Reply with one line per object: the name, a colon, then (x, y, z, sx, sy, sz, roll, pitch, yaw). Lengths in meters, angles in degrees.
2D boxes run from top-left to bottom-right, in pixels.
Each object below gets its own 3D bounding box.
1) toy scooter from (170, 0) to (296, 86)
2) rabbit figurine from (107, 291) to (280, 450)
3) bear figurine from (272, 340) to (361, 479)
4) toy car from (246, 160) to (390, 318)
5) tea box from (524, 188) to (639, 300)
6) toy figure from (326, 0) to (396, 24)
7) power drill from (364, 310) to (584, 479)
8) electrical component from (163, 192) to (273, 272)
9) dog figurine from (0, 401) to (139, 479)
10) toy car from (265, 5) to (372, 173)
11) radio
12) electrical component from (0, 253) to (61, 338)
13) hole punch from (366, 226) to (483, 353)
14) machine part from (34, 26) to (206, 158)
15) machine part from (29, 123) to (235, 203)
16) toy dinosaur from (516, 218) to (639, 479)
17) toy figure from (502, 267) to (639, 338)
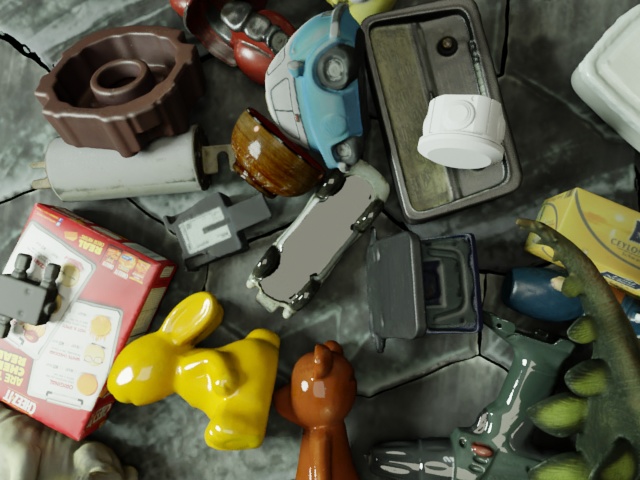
toy scooter: (-0.094, -0.239, 0.588, 0.184, 0.135, 0.075, 31, 88, 4)
rabbit figurine: (-0.133, 0.138, 0.572, 0.173, 0.122, 0.162, 8, 77, -3)
bear figurine: (-0.017, 0.210, 0.569, 0.132, 0.120, 0.195, -12, 85, 7)
toy car: (-0.001, -0.002, 0.610, 0.073, 0.056, 0.201, 39, 91, -2)
tea box: (0.319, 0.013, 0.566, 0.170, 0.098, 0.068, 25, 88, 6)
toy figure: (0.012, -0.317, 0.614, 0.180, 0.089, 0.082, 41, 104, 13)
power drill: (0.182, 0.183, 0.576, 0.232, 0.086, 0.207, 15, 84, 3)
electrical component: (-0.112, -0.017, 0.621, 0.119, 0.048, 0.075, -26, 86, 2)
dog figurine: (-0.318, 0.231, 0.611, 0.121, 0.172, 0.191, -53, 53, 16)
toy car: (-0.003, -0.152, 0.554, 0.103, 0.109, 0.161, 1, 126, 12)
radio: (0.131, -0.141, 0.598, 0.131, 0.073, 0.229, -14, 88, 4)
electrical component: (-0.313, 0.064, 0.572, 0.063, 0.021, 0.094, 18, 89, 7)
hole punch: (0.108, 0.049, 0.577, 0.092, 0.116, 0.142, -3, 84, -24)
machine part: (-0.215, -0.169, 0.594, 0.179, 0.056, 0.179, -4, 53, 5)
machine part: (-0.216, -0.088, 0.617, 0.243, 0.079, 0.079, -5, 87, 5)
toy dinosaur: (0.294, 0.184, 0.503, 0.198, 0.105, 0.471, -21, 94, -25)
toy figure: (0.280, 0.067, 0.582, 0.155, 0.064, 0.057, 14, 86, 4)
